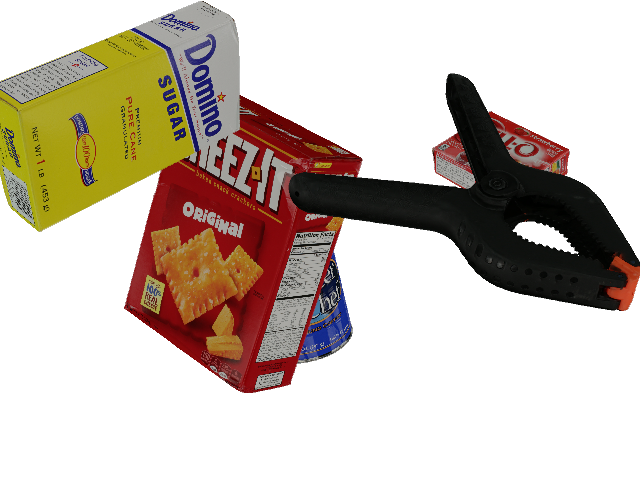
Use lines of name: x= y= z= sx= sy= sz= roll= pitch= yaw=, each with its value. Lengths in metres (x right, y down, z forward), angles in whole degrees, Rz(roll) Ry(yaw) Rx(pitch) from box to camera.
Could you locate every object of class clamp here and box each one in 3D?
clamp: x=0.095 y=-0.019 z=0.650 sx=0.164 sy=0.036 sz=0.210 roll=-30 pitch=52 yaw=-25

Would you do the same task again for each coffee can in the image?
coffee can: x=-0.028 y=0.048 z=1.166 sx=0.103 sy=0.140 sz=0.103 roll=-11 pitch=25 yaw=5

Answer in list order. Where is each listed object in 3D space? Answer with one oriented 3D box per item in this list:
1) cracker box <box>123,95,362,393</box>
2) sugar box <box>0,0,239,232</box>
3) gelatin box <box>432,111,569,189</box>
cracker box: x=-0.073 y=-0.002 z=0.911 sx=0.164 sy=0.214 sz=0.071 roll=31 pitch=22 yaw=35
sugar box: x=-0.129 y=-0.085 z=0.707 sx=0.175 sy=0.093 sz=0.048 roll=-31 pitch=49 yaw=-33
gelatin box: x=0.150 y=-0.067 z=0.893 sx=0.073 sy=0.030 sz=0.089 roll=-33 pitch=47 yaw=-26
